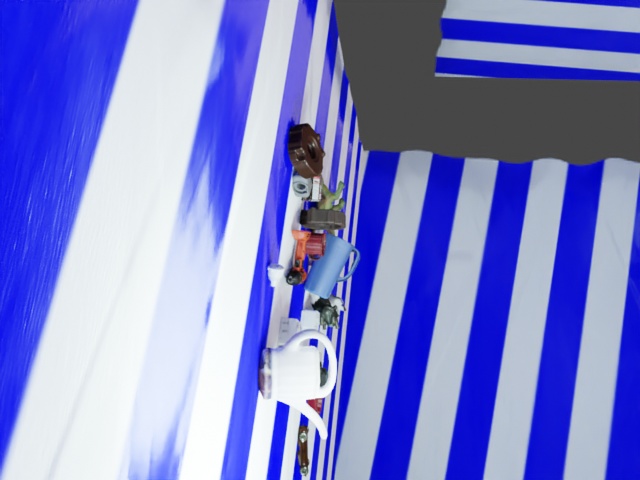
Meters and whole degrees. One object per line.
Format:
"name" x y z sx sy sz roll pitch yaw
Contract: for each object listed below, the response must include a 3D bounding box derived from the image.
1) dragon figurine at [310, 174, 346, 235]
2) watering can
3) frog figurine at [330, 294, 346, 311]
"dragon figurine" 0.006 -0.107 2.133 0.247 0.122 0.402 -42 135 -52
"watering can" -0.065 0.420 1.473 0.105 0.224 0.344 -126 -143 -76
"frog figurine" 0.037 0.344 2.478 0.161 0.124 0.134 -41 159 -22
